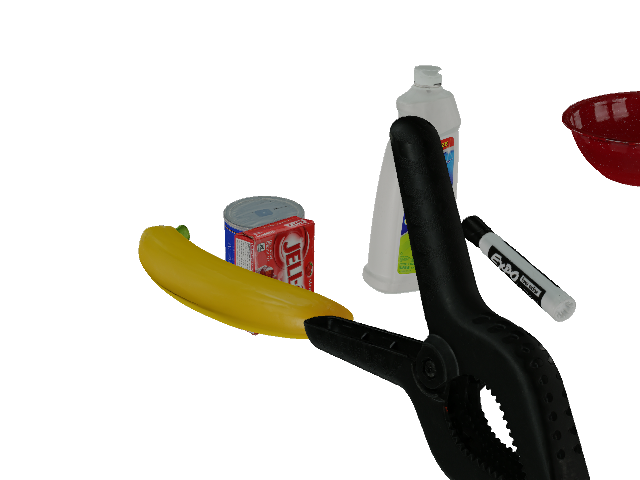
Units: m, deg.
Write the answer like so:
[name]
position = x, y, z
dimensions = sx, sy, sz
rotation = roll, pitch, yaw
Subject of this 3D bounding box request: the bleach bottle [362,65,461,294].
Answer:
[bleach bottle]
position = 0.105, -0.070, 1.201
dimensions = 0.102, 0.251, 0.068
rotation = -8, 22, -25

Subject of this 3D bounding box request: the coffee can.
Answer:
[coffee can]
position = -0.072, 0.026, 1.374
dimensions = 0.103, 0.140, 0.103
rotation = 0, 26, 0

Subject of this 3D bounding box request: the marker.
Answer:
[marker]
position = 0.136, 0.016, 0.754
dimensions = 0.020, 0.020, 0.121
rotation = 0, 30, -31

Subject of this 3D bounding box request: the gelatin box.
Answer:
[gelatin box]
position = -0.039, 0.029, 0.924
dimensions = 0.030, 0.089, 0.073
rotation = 18, 25, 40

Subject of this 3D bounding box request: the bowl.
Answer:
[bowl]
position = 0.303, -0.090, 0.974
dimensions = 0.162, 0.055, 0.162
rotation = -4, 23, 2

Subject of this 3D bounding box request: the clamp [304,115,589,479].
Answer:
[clamp]
position = 0.067, 0.050, 0.531
dimensions = 0.036, 0.165, 0.210
rotation = -10, 42, -33

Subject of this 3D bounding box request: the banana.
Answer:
[banana]
position = -0.065, 0.023, 0.698
dimensions = 0.069, 0.037, 0.198
rotation = -20, 32, -35
